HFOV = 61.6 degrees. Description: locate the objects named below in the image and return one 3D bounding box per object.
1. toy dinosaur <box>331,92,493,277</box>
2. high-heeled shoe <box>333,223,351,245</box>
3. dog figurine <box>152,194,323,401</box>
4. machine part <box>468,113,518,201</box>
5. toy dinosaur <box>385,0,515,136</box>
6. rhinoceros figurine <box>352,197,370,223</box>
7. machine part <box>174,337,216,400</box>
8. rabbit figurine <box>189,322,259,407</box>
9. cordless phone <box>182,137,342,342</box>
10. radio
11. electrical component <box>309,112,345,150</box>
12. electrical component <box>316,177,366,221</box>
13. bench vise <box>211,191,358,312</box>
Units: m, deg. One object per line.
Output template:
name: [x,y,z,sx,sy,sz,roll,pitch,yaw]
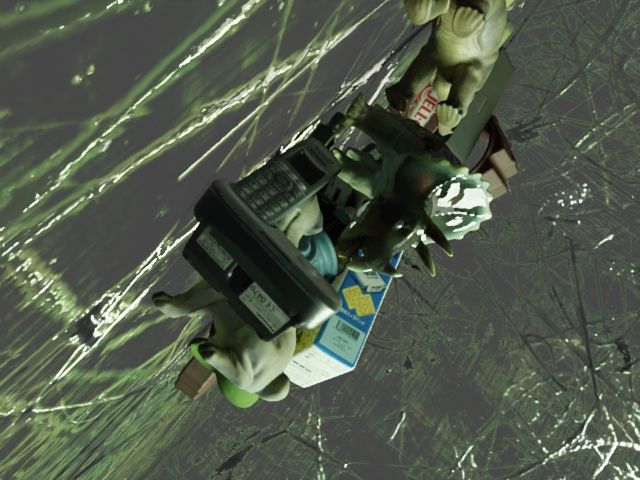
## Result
toy dinosaur: [0.114,-0.084,0.665,0.131,0.192,0.405,-57,175,24]
high-heeled shoe: [-0.002,-0.003,0.946,0.145,0.248,0.086,-8,-115,40]
dog figurine: [-0.044,0.042,0.547,0.190,0.172,0.121,-44,-175,-4]
machine part: [0.260,-0.154,1.039,0.201,0.087,0.201,-27,-134,25]
toy dinosaur: [0.182,-0.241,0.690,0.198,0.105,0.471,-51,167,-18]
rhinoceros figurine: [0.077,-0.072,1.025,0.190,0.073,0.112,-26,-151,14]
machine part: [-0.201,0.228,1.042,0.179,0.056,0.179,-50,175,-6]
rabbit figurine: [-0.127,0.187,0.853,0.121,0.159,0.170,-35,148,-65]
cordless phone: [-0.016,-0.013,0.486,0.184,0.146,0.088,-43,179,-44]
radio: [0.250,-0.255,1.003,0.073,0.131,0.229,41,75,-41]
electrical component: [-0.003,-0.107,0.635,0.094,0.021,0.063,-52,175,-5]
electrical component: [0.028,-0.063,0.820,0.119,0.075,0.048,-68,168,19]
bench vise: [-0.037,0.027,0.729,0.240,0.129,0.223,-38,166,-39]
